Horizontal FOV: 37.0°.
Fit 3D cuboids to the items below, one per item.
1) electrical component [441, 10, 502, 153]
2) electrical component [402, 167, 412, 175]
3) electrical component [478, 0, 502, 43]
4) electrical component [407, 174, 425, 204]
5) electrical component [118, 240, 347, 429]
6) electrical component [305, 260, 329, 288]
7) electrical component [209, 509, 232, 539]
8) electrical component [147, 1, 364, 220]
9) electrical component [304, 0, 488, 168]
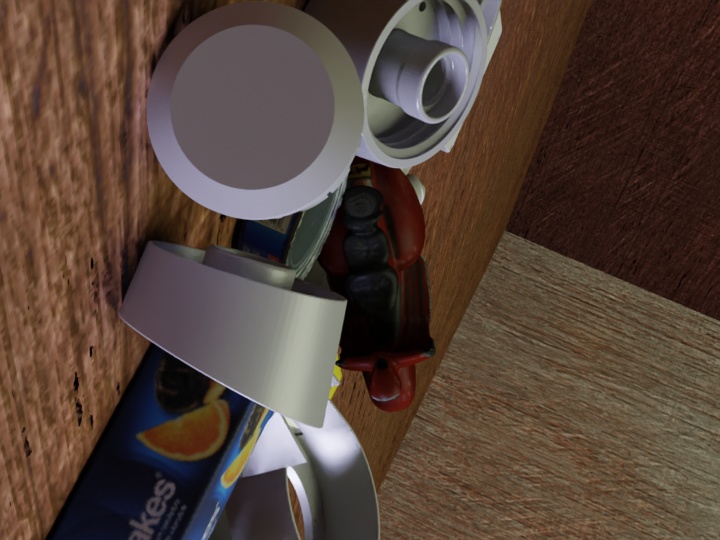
[{"bbox_3d":[0.060,-0.152,0.817,0.078,0.057,0.113,9,105,-81],"label":"electrical component"},{"bbox_3d":[0.012,-0.074,0.799,0.046,0.040,0.040,-56,168,-22],"label":"electrical component"},{"bbox_3d":[0.049,-0.157,0.723,0.108,0.060,0.108,23,90,-81],"label":"electrical component"},{"bbox_3d":[0.035,-0.063,0.972,0.061,0.035,0.035,-47,159,-58],"label":"electrical component"},{"bbox_3d":[-0.055,0.025,0.468,0.099,0.099,0.064,0,107,-80],"label":"electrical component"},{"bbox_3d":[0.000,0.000,0.788,0.047,0.077,0.065,71,44,-77],"label":"electrical component"},{"bbox_3d":[-0.109,0.196,0.699,0.078,0.063,0.121,-58,168,-45],"label":"electrical component"},{"bbox_3d":[-0.038,-0.058,0.415,0.051,0.080,0.080,20,94,-86],"label":"electrical component"},{"bbox_3d":[0.022,-0.105,0.564,0.108,0.060,0.108,-30,135,-35],"label":"electrical component"}]
